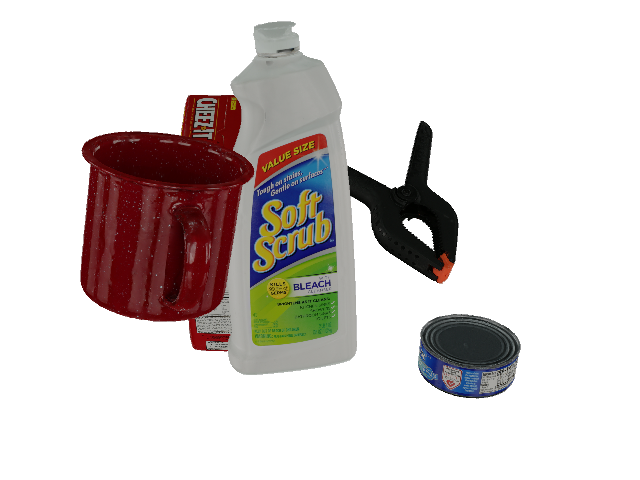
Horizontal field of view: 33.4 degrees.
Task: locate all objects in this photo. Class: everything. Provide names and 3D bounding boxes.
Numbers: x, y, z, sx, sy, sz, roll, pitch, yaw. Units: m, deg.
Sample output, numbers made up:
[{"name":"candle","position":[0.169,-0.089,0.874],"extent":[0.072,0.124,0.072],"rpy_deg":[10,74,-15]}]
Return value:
[{"name":"tuna can","position":[0.127,0.099,0.922],"extent":[0.086,0.034,0.086],"rpy_deg":[3,26,-2]},{"name":"bleach bottle","position":[-0.029,-0.030,0.776],"extent":[0.102,0.251,0.068],"rpy_deg":[-7,20,-4]},{"name":"cracker box","position":[-0.103,-0.015,1.080],"extent":[0.072,0.164,0.214],"rpy_deg":[0,-42,0]},{"name":"clamp","position":[0.076,-0.042,1.143],"extent":[0.164,0.210,0.036],"rpy_deg":[-9,-36,-18]},{"name":"mug","position":[-0.083,-0.003,0.578],"extent":[0.093,0.081,0.117],"rpy_deg":[0,23,-27]}]
